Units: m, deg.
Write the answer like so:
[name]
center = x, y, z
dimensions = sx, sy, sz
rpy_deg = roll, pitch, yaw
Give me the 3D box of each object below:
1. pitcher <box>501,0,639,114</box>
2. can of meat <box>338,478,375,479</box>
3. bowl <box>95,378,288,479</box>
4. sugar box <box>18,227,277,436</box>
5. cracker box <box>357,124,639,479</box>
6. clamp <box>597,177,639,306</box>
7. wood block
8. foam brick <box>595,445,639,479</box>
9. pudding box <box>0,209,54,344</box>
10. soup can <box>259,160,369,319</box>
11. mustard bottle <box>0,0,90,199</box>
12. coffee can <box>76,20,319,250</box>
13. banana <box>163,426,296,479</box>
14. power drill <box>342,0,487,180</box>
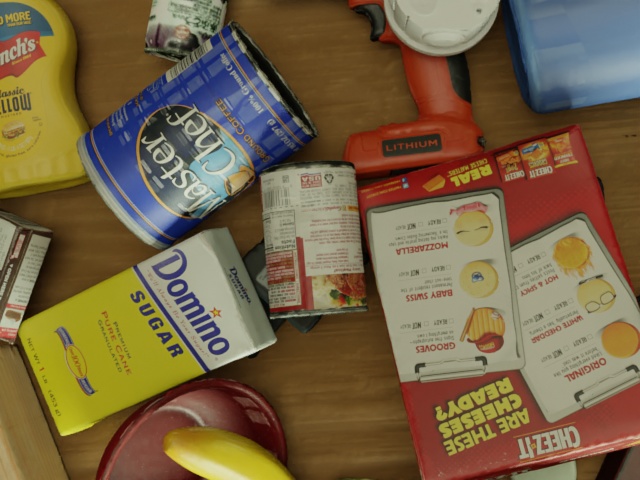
[pitcher]
center = 0.250, -0.173, 0.726
dimensions = 0.243, 0.145, 0.149
rpy_deg = -12, 90, 7
[can of meat]
center = 0.049, 0.218, 0.758
dimensions = 0.102, 0.057, 0.084
rpy_deg = 0, 85, 34
[bowl]
center = -0.102, 0.170, 0.762
dimensions = 0.055, 0.161, 0.162
rpy_deg = 16, 89, 49
[sugar box]
center = -0.128, 0.068, 0.775
dimensions = 0.176, 0.048, 0.093
rpy_deg = -26, 86, 23
[cracker box]
center = 0.127, 0.048, 0.727
dimensions = 0.164, 0.072, 0.214
rpy_deg = -16, 70, 9
[clamp]
center = 0.206, 0.042, 0.770
dimensions = 0.120, 0.039, 0.171
rpy_deg = 36, 82, 12
[wood block]
center = -0.240, 0.190, 0.781
dimensions = 0.090, 0.091, 0.206
rpy_deg = -23, 86, 4
[foam brick]
center = 0.235, 0.160, 0.758
dimensions = 0.051, 0.053, 0.078
rpy_deg = 24, 92, 5
[pudding box]
center = -0.263, 0.017, 0.798
dimensions = 0.114, 0.039, 0.090
rpy_deg = 20, 91, 31
[soup can]
center = -0.005, 0.001, 0.730
dimensions = 0.068, 0.068, 0.102
rpy_deg = -5, 86, 5
[mustard bottle]
center = -0.230, -0.132, 0.807
dimensions = 0.096, 0.058, 0.191
rpy_deg = -10, 87, 7
[coffee can]
center = -0.087, -0.074, 0.763
dimensions = 0.140, 0.102, 0.103
rpy_deg = -36, 86, 8
[banana]
center = -0.043, 0.190, 0.754
dimensions = 0.069, 0.037, 0.197
rpy_deg = -43, 124, -29
[power drill]
center = 0.044, -0.141, 0.783
dimensions = 0.184, 0.057, 0.187
rpy_deg = -5, 88, 5
